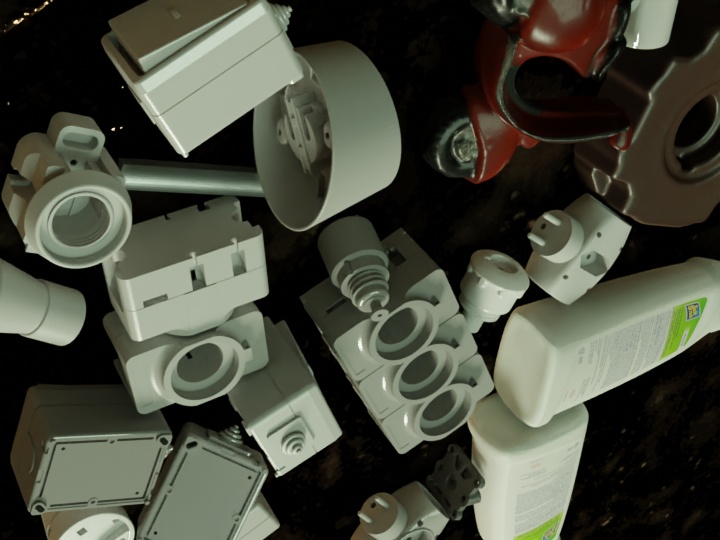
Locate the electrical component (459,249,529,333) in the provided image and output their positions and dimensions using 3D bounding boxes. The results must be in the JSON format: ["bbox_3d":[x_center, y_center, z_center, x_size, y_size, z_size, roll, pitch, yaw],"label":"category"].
[{"bbox_3d":[0.094,0.019,0.807,0.048,0.048,0.062,2,129,-35],"label":"electrical component"}]

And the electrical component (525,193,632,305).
[{"bbox_3d":[0.156,-0.022,0.816,0.079,0.043,0.077,24,107,-43],"label":"electrical component"}]

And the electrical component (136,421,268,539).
[{"bbox_3d":[-0.107,0.149,0.744,0.062,0.061,0.096,26,88,-10],"label":"electrical component"}]

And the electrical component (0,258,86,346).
[{"bbox_3d":[-0.192,0.021,0.620,0.065,0.044,0.044,24,108,-48],"label":"electrical component"}]

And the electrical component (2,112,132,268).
[{"bbox_3d":[-0.158,-0.037,0.585,0.058,0.057,0.078,7,118,-37],"label":"electrical component"}]

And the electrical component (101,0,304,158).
[{"bbox_3d":[-0.080,-0.119,0.570,0.096,0.061,0.061,-35,136,-6],"label":"electrical component"}]

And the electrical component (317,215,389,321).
[{"bbox_3d":[0.000,0.000,0.709,0.040,0.078,0.040,-15,144,-12],"label":"electrical component"}]

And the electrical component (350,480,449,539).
[{"bbox_3d":[0.026,0.213,0.910,0.077,0.044,0.079,-42,135,1],"label":"electrical component"}]

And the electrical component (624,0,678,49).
[{"bbox_3d":[0.174,-0.185,0.700,0.079,0.044,0.077,-15,130,-24],"label":"electrical component"}]

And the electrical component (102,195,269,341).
[{"bbox_3d":[-0.106,0.001,0.654,0.089,0.050,0.055,-20,132,-21],"label":"electrical component"}]

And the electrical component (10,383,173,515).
[{"bbox_3d":[-0.168,0.110,0.689,0.096,0.061,0.061,3,121,-35],"label":"electrical component"}]

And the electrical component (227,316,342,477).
[{"bbox_3d":[-0.053,0.086,0.722,0.061,0.096,0.061,-32,135,-9],"label":"electrical component"}]

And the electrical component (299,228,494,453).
[{"bbox_3d":[0.032,0.057,0.782,0.089,0.061,0.150,-34,135,-6],"label":"electrical component"}]

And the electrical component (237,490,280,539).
[{"bbox_3d":[-0.102,0.203,0.815,0.083,0.047,0.075,-36,135,-4],"label":"electrical component"}]

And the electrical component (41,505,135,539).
[{"bbox_3d":[-0.188,0.170,0.732,0.055,0.047,0.055,-18,131,-22],"label":"electrical component"}]

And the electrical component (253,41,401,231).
[{"bbox_3d":[-0.023,-0.079,0.615,0.064,0.099,0.099,-23,133,-26],"label":"electrical component"}]

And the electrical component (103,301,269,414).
[{"bbox_3d":[-0.109,0.048,0.684,0.089,0.055,0.050,-21,132,-20],"label":"electrical component"}]
